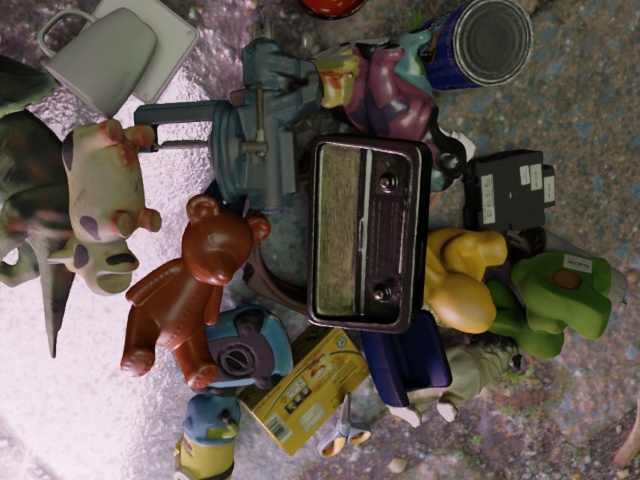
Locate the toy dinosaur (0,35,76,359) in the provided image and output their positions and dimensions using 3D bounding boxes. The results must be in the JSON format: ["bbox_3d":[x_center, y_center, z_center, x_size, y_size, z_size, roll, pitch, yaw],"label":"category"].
[{"bbox_3d":[-0.350,-0.065,0.638,0.192,0.131,0.404,-27,113,-4],"label":"toy dinosaur"}]

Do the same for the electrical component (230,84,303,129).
[{"bbox_3d":[-0.071,-0.173,0.704,0.078,0.045,0.102,-13,104,21],"label":"electrical component"}]

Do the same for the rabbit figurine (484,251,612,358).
[{"bbox_3d":[0.312,0.109,0.760,0.159,0.121,0.170,9,133,10],"label":"rabbit figurine"}]

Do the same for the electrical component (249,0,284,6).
[{"bbox_3d":[-0.067,-0.347,0.673,0.063,0.021,0.094,3,101,-13],"label":"electrical component"}]

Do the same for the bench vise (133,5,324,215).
[{"bbox_3d":[-0.116,-0.139,0.624,0.241,0.129,0.223,-2,105,6],"label":"bench vise"}]

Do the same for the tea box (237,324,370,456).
[{"bbox_3d":[-0.020,0.203,0.764,0.169,0.068,0.098,-41,108,-20],"label":"tea box"}]

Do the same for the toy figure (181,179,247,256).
[{"bbox_3d":[-0.147,-0.010,0.718,0.064,0.058,0.154,26,102,-10],"label":"toy figure"}]

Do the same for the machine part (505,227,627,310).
[{"bbox_3d":[0.383,0.047,0.828,0.243,0.079,0.079,27,96,-16],"label":"machine part"}]

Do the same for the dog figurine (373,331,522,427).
[{"bbox_3d":[0.196,0.197,0.829,0.190,0.172,0.121,-10,93,-42],"label":"dog figurine"}]

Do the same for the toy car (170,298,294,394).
[{"bbox_3d":[-0.114,0.141,0.735,0.162,0.103,0.109,-13,106,8],"label":"toy car"}]

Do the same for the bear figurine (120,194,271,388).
[{"bbox_3d":[-0.137,0.056,0.616,0.120,0.132,0.196,26,116,-38],"label":"bear figurine"}]

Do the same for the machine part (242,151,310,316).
[{"bbox_3d":[-0.002,-0.002,0.734,0.201,0.087,0.201,27,97,-15],"label":"machine part"}]

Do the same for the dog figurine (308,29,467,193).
[{"bbox_3d":[0.087,-0.142,0.690,0.192,0.108,0.219,2,119,33],"label":"dog figurine"}]

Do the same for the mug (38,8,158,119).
[{"bbox_3d":[-0.238,-0.205,0.586,0.109,0.081,0.107,42,80,-11],"label":"mug"}]

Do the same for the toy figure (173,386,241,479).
[{"bbox_3d":[-0.156,0.283,0.773,0.089,0.082,0.180,14,97,-13],"label":"toy figure"}]

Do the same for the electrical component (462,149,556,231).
[{"bbox_3d":[0.280,-0.072,0.790,0.134,0.058,0.114,-9,107,-10],"label":"electrical component"}]

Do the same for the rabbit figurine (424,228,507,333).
[{"bbox_3d":[0.175,0.049,0.706,0.162,0.173,0.121,22,119,-10],"label":"rabbit figurine"}]

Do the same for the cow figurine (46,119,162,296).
[{"bbox_3d":[-0.246,-0.032,0.601,0.127,0.085,0.194,2,99,28],"label":"cow figurine"}]

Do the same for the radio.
[{"bbox_3d":[0.058,-0.008,0.635,0.131,0.073,0.229,7,106,20],"label":"radio"}]

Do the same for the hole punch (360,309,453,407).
[{"bbox_3d":[0.098,0.161,0.723,0.092,0.116,0.142,-16,84,-36],"label":"hole punch"}]
